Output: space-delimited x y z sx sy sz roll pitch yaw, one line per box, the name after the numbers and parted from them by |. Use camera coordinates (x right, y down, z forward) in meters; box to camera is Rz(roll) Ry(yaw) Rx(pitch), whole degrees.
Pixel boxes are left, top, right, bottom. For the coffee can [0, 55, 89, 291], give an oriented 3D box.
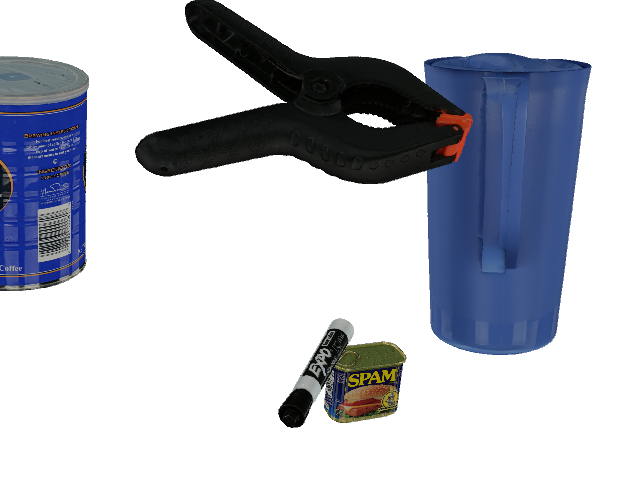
-0.216 -0.049 0.752 0.103 0.140 0.103 5 23 -2 | coffee can

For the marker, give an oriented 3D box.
-0.002 0.091 0.742 0.020 0.020 0.121 0 25 20 | marker

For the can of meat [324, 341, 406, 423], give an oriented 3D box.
0.056 0.186 1.395 0.102 0.084 0.057 -5 25 -22 | can of meat

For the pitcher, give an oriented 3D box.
0.147 -0.031 0.882 0.149 0.243 0.145 -10 17 -34 | pitcher

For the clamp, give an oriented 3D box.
-0.010 -0.063 0.559 0.171 0.120 0.039 17 -30 7 | clamp
